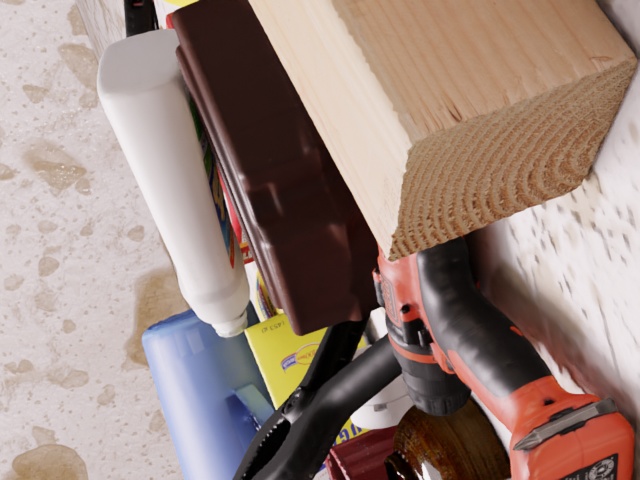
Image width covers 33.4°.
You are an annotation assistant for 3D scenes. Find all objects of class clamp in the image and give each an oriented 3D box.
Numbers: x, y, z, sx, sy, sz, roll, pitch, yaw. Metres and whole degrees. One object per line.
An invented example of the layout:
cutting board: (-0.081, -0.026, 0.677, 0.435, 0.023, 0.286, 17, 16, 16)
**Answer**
clamp: (-0.157, -0.151, 0.991, 0.120, 0.039, 0.171, -124, 30, -72)
clamp: (0.001, 0.117, 0.729, 0.036, 0.210, 0.165, 39, 166, -13)

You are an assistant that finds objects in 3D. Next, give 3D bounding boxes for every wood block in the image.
wood block: (0.026, -0.109, 0.432, 0.090, 0.090, 0.206, 93, 154, -62)

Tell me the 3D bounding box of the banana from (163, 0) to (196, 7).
banana: (-0.088, -0.211, 0.823, 0.069, 0.037, 0.198, 44, 163, -14)

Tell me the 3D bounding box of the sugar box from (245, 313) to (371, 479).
sugar box: (0.013, 0.138, 0.893, 0.048, 0.093, 0.176, 18, -132, -79)

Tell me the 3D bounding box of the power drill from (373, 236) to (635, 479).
power drill: (0.087, 0.080, 0.564, 0.188, 0.057, 0.184, 56, 166, 45)

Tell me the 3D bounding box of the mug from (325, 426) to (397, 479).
mug: (0.061, 0.186, 0.803, 0.117, 0.081, 0.093, -140, 31, -67)

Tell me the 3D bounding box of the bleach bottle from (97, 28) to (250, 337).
bleach bottle: (-0.103, -0.031, 0.840, 0.102, 0.068, 0.251, -99, -5, -55)

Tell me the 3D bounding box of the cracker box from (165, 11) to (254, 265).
cracker box: (-0.076, -0.091, 0.961, 0.214, 0.072, 0.164, 99, 149, -69)

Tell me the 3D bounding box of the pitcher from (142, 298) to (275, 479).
pitcher: (-0.070, 0.177, 0.978, 0.243, 0.149, 0.144, 70, -158, -2)

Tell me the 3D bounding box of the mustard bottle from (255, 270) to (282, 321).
mustard bottle: (-0.026, 0.060, 1.029, 0.096, 0.058, 0.192, 63, 168, 1)
